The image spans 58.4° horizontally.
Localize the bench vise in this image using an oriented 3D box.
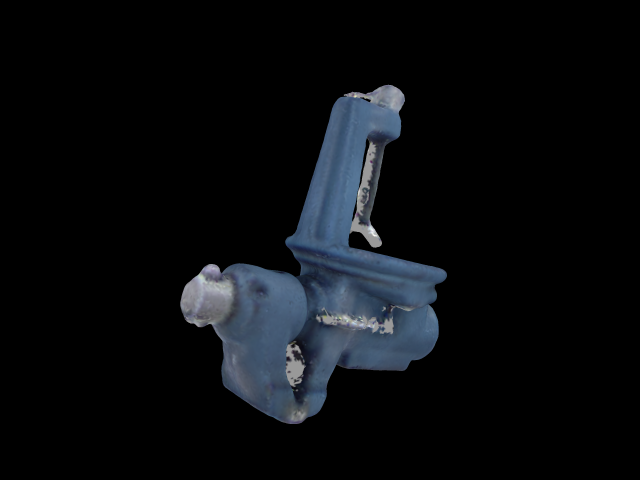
[{"bbox_3d":[0.014,0.003,0.393,0.121,0.220,0.208,6,12,32],"label":"bench vise"}]
